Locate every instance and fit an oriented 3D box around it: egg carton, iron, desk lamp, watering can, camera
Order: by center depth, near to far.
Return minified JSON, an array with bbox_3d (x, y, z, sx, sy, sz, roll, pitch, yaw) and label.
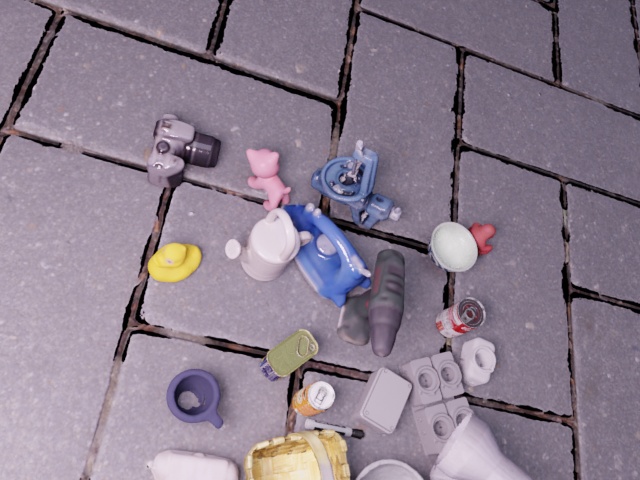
[{"bbox_3d":[-0.216,0.419,0.977,0.150,0.069,0.107,13,64,-15],"label":"egg carton"},{"bbox_3d":[0.293,0.434,1.075,0.203,0.213,0.118,43,61,1],"label":"desk lamp"},{"bbox_3d":[-0.096,0.009,1.124,0.173,0.193,0.101,-37,83,-29],"label":"watering can"},{"bbox_3d":[-0.280,-0.186,1.193,0.137,0.100,0.143,12,65,-15],"label":"camera"},{"bbox_3d":[0.011,0.004,1.195,0.119,0.141,0.258,-33,82,-28],"label":"iron"}]

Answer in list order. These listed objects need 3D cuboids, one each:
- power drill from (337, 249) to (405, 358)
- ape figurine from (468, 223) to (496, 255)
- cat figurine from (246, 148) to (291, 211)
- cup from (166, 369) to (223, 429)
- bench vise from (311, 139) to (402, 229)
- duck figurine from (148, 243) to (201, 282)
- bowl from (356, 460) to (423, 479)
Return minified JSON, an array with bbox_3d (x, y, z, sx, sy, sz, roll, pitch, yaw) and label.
[{"bbox_3d":[0.107,0.141,1.134,0.076,0.208,0.230,19,63,-11],"label":"power drill"},{"bbox_3d":[0.385,-0.009,1.366,0.076,0.092,0.078,-1,68,-20],"label":"ape figurine"},{"bbox_3d":[-0.107,-0.141,1.227,0.067,0.117,0.128,-35,83,-28],"label":"cat figurine"},{"bbox_3d":[-0.219,0.291,1.016,0.118,0.094,0.092,46,61,3],"label":"cup"},{"bbox_3d":[0.100,-0.129,1.239,0.208,0.219,0.121,19,63,-12],"label":"bench vise"},{"bbox_3d":[-0.278,0.033,1.109,0.105,0.086,0.077,-20,76,-26],"label":"duck figurine"},{"bbox_3d":[0.119,0.497,1.063,0.168,0.074,0.167,8,66,-17],"label":"bowl"}]
